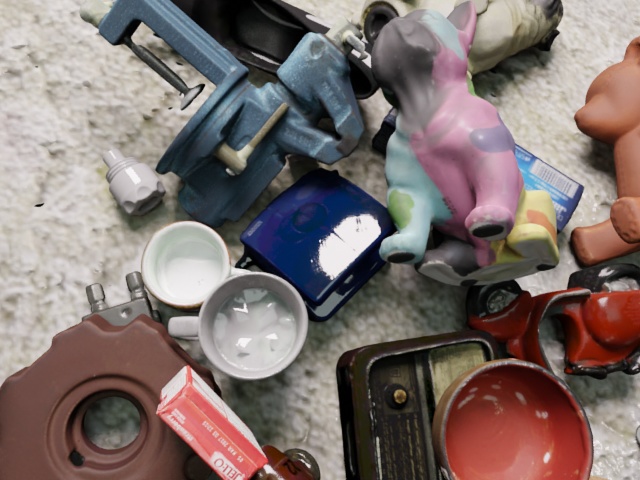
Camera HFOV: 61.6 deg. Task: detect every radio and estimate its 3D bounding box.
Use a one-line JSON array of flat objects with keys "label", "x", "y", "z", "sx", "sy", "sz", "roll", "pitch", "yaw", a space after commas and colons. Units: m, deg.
[{"label": "radio", "x": 0.089, "y": 0.196, "z": 0.453, "sx": 0.131, "sy": 0.073, "sz": 0.229, "roll": -3, "pitch": 75, "yaw": -8}]

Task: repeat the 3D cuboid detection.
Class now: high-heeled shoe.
[{"label": "high-heeled shoe", "x": -0.061, "y": -0.191, "z": 0.503, "sx": 0.249, "sy": 0.086, "sz": 0.145, "roll": 7, "pitch": 37, "yaw": -21}]

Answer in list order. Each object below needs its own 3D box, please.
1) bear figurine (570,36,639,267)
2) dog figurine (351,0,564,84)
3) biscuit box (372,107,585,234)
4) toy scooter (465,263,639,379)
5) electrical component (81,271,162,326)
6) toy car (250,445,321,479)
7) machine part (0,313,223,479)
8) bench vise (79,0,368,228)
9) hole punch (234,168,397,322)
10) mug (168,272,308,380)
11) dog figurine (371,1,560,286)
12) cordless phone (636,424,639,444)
[{"label": "bear figurine", "x": 0.301, "y": -0.089, "z": 0.534, "sx": 0.132, "sy": 0.120, "sz": 0.196, "roll": -16, "pitch": 76, "yaw": -7}, {"label": "dog figurine", "x": 0.150, "y": -0.237, "z": 0.579, "sx": 0.172, "sy": 0.121, "sz": 0.190, "roll": 36, "pitch": 45, "yaw": 24}, {"label": "biscuit box", "x": 0.155, "y": -0.074, "z": 0.539, "sx": 0.203, "sy": 0.063, "sz": 0.059, "roll": 33, "pitch": 73, "yaw": 2}, {"label": "toy scooter", "x": 0.230, "y": 0.095, "z": 0.498, "sx": 0.184, "sy": 0.075, "sz": 0.135, "roll": -5, "pitch": 76, "yaw": -5}, {"label": "electrical component", "x": -0.173, "y": 0.078, "z": 0.477, "sx": 0.063, "sy": 0.021, "sz": 0.094, "roll": -17, "pitch": 78, "yaw": -12}, {"label": "toy car", "x": 0.019, "y": 0.219, "z": 0.362, "sx": 0.202, "sy": 0.089, "sz": 0.053, "roll": 39, "pitch": 98, "yaw": 23}, {"label": "machine part", "x": -0.167, "y": 0.147, "z": 0.428, "sx": 0.179, "sy": 0.056, "sz": 0.179, "roll": 1, "pitch": 84, "yaw": -12}, {"label": "bench vise", "x": -0.084, "y": -0.133, "z": 0.455, "sx": 0.240, "sy": 0.129, "sz": 0.223, "roll": 39, "pitch": 118, "yaw": -12}, {"label": "hole punch", "x": -0.001, "y": -0.001, "z": 0.488, "sx": 0.116, "sy": 0.092, "sz": 0.142, "roll": 44, "pitch": 78, "yaw": 9}, {"label": "mug", "x": -0.066, "y": 0.078, "z": 0.447, "sx": 0.110, "sy": 0.107, "sz": 0.081, "roll": -6, "pitch": 75, "yaw": -4}, {"label": "dog figurine", "x": 0.114, "y": -0.084, "z": 0.450, "sx": 0.191, "sy": 0.108, "sz": 0.219, "roll": 20, "pitch": 61, "yaw": -44}, {"label": "cordless phone", "x": 0.352, "y": 0.112, "z": 0.502, "sx": 0.088, "sy": 0.147, "sz": 0.184, "roll": 20, "pitch": 116, "yaw": -26}]
